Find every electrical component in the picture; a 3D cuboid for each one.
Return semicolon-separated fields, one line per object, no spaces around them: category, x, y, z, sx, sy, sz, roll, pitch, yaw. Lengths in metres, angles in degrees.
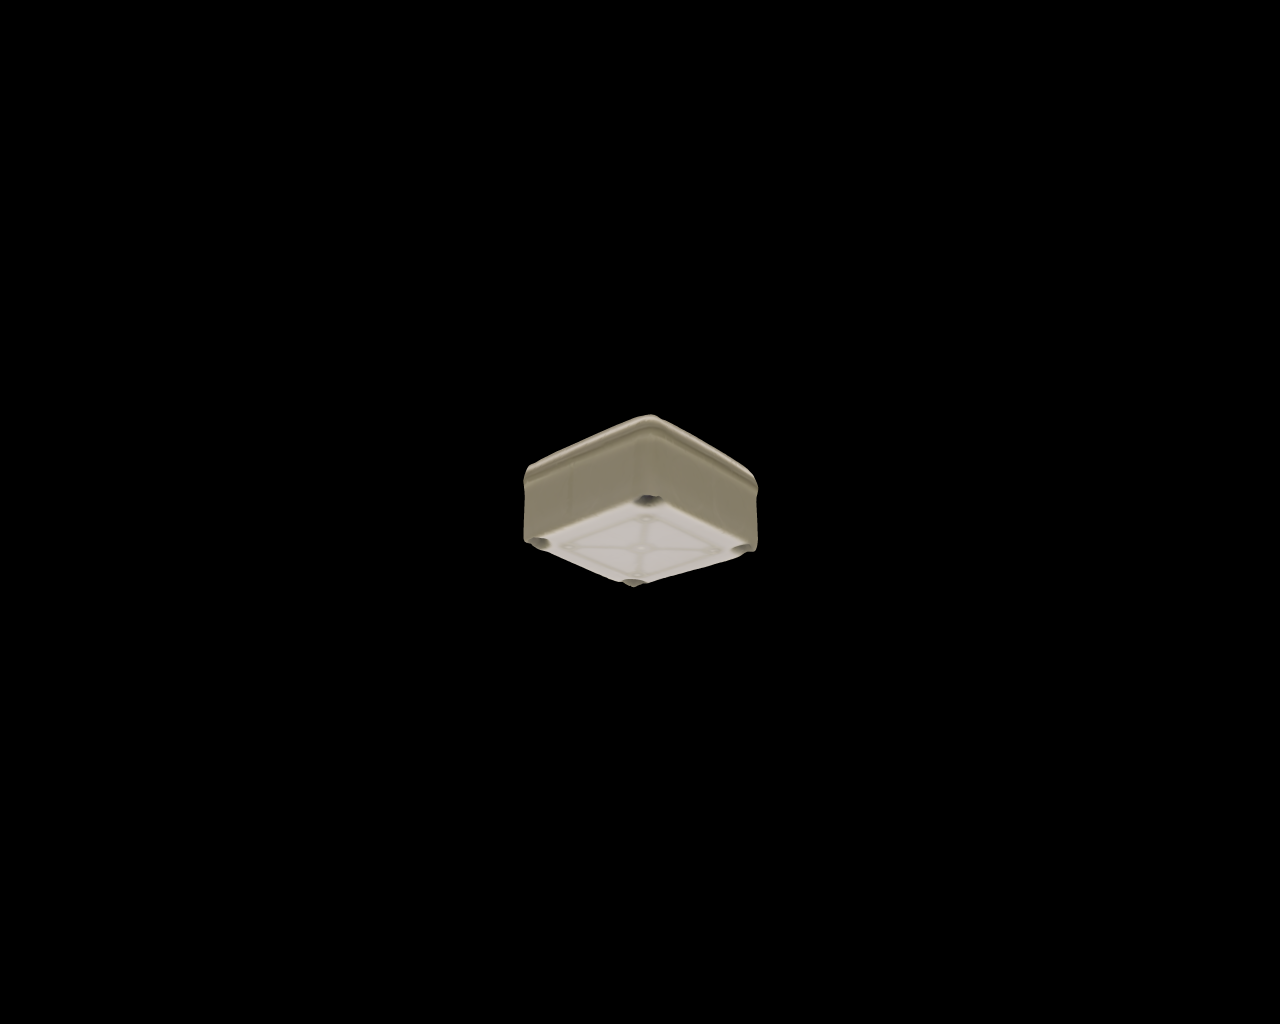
electrical component;0.001;-0.003;0.650;0.108;0.056;0.108;-20;-32;36
